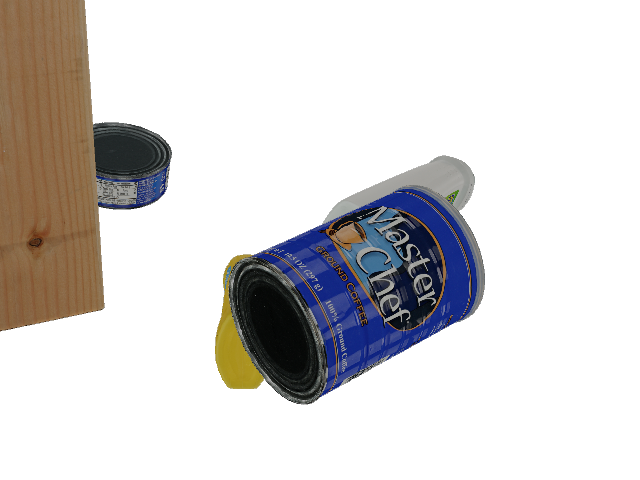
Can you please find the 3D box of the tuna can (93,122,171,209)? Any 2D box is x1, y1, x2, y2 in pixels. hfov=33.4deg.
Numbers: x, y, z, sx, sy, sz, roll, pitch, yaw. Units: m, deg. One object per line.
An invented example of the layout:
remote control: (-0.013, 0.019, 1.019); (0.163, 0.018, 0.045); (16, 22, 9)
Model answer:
tuna can: (-0.166, -0.061, 0.876); (0.086, 0.034, 0.086); (8, 34, -6)

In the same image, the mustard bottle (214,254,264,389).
mustard bottle: (-0.080, 0.070, 1.159); (0.058, 0.096, 0.191); (-1, 28, -1)

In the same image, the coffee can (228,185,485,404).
coffee can: (0.025, 0.034, 0.714); (0.140, 0.103, 0.103); (-25, 13, -31)

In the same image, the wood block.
wood block: (-0.184, -0.061, 0.607); (0.090, 0.206, 0.090); (-11, 27, -27)

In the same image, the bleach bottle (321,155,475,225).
bleach bottle: (0.087, -0.025, 1.070); (0.068, 0.103, 0.250); (39, 33, 16)
